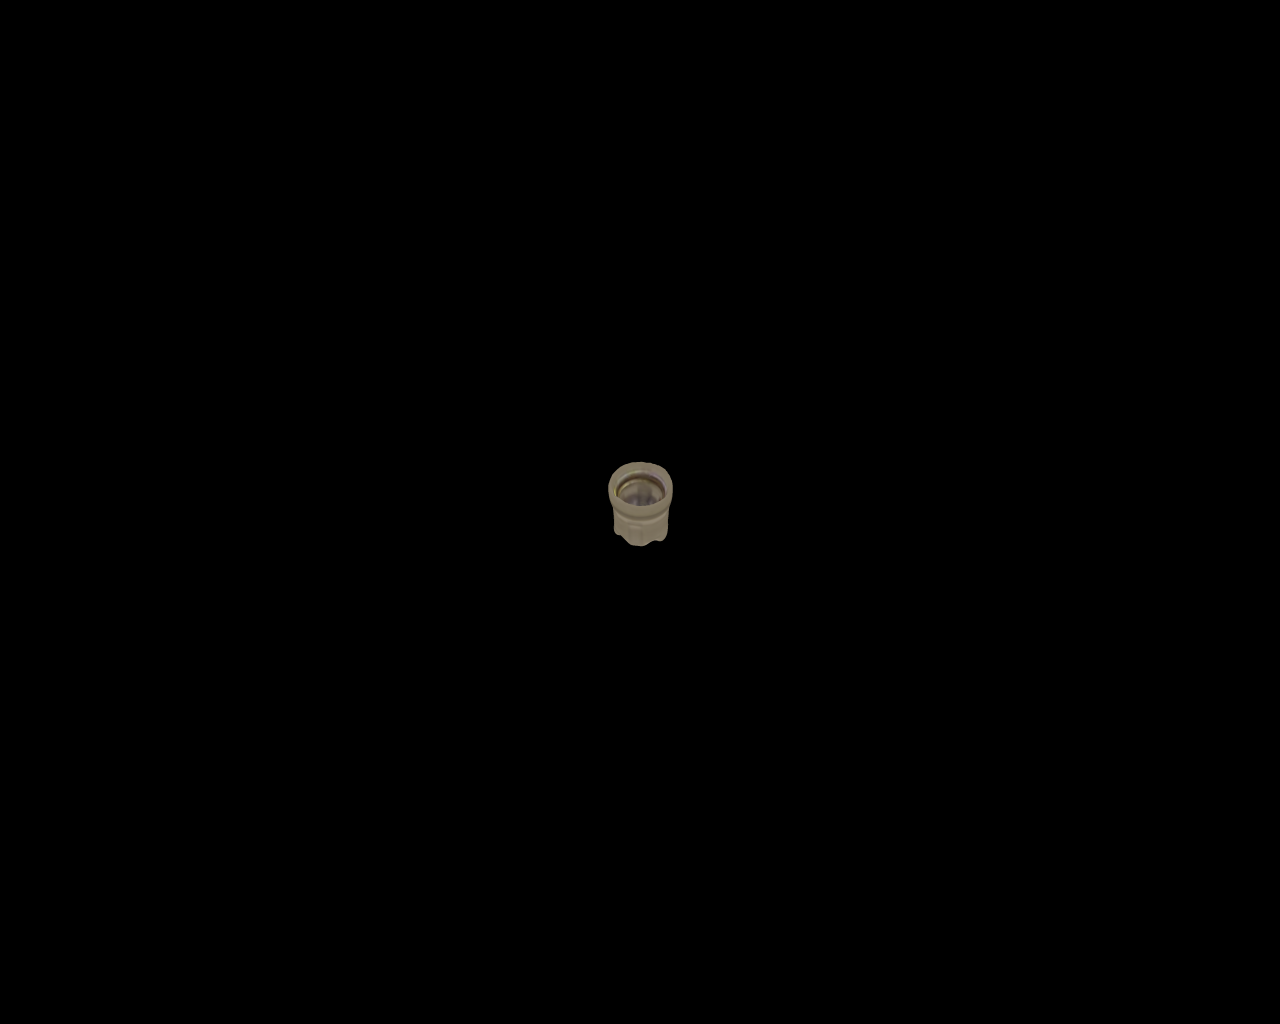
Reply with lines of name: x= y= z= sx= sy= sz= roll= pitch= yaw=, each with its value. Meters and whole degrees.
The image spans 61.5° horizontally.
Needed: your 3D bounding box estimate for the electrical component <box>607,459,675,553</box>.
electrical component: x=0.001 y=-0.003 z=0.650 sx=0.040 sy=0.040 sz=0.046 roll=0 pitch=-41 yaw=0
